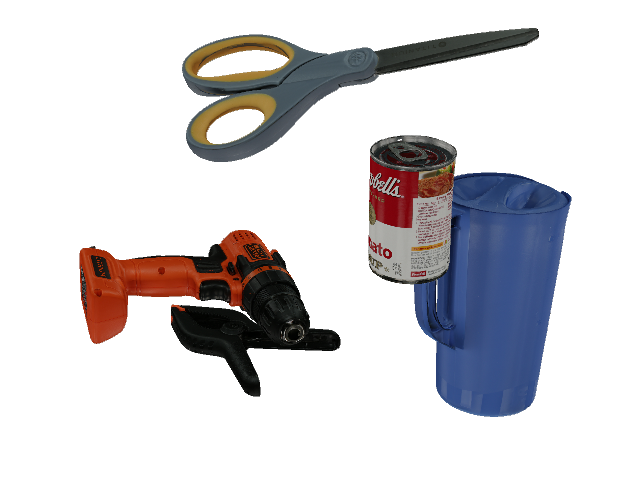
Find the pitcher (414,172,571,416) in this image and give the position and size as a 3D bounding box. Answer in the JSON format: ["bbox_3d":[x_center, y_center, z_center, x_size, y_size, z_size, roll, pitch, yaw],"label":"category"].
[{"bbox_3d":[0.173,0.059,1.115,0.149,0.243,0.145,5,21,8],"label":"pitcher"}]

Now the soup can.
[{"bbox_3d":[0.072,-0.025,0.852,0.068,0.102,0.068,0,27,0],"label":"soup can"}]

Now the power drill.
[{"bbox_3d":[-0.115,0.048,0.953,0.187,0.057,0.185,-3,23,-19],"label":"power drill"}]

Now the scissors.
[{"bbox_3d":[0.010,-0.080,0.578,0.202,0.096,0.016,5,-32,23],"label":"scissors"}]

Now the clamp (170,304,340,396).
[{"bbox_3d":[-0.103,0.121,1.263,0.210,0.036,0.164,14,23,26],"label":"clamp"}]
